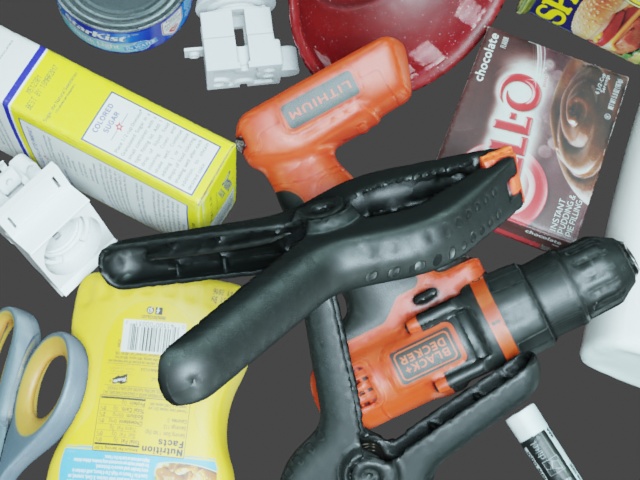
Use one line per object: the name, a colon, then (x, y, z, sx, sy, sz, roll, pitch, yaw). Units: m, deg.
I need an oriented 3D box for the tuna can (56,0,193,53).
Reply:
tuna can: (-0.119, -0.157, 0.645, 0.086, 0.034, 0.086, 1, 73, -4)

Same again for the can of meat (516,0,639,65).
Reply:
can of meat: (0.175, -0.157, 0.633, 0.084, 0.102, 0.057, 26, 72, 1)

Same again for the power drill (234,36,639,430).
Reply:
power drill: (0.051, -0.010, 0.574, 0.184, 0.057, 0.188, -27, 81, 6)

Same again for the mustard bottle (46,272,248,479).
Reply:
mustard bottle: (-0.090, 0.115, 0.552, 0.096, 0.058, 0.191, 5, 73, 3)

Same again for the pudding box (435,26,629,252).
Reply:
pudding box: (0.120, -0.058, 0.630, 0.090, 0.039, 0.113, 21, 73, 2)

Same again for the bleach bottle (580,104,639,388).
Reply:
bleach bottle: (0.227, -0.035, 0.621, 0.102, 0.068, 0.250, 20, 70, -2)

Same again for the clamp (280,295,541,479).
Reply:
clamp: (0.019, 0.103, 0.537, 0.120, 0.039, 0.171, 31, 101, 5)

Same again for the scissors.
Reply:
scissors: (-0.158, 0.130, 0.540, 0.096, 0.016, 0.202, -14, 67, 38)

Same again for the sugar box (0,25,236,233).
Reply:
sugar box: (-0.132, -0.060, 0.584, 0.176, 0.093, 0.048, 30, 73, 4)

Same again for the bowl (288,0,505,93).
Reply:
bowl: (0.039, -0.164, 0.616, 0.162, 0.162, 0.055, -33, 47, -13)

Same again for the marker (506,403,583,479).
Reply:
marker: (0.142, 0.145, 0.582, 0.020, 0.020, 0.121, -30, 78, -12)

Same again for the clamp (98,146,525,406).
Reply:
clamp: (-0.003, 0.001, 0.505, 0.209, 0.165, 0.036, -23, 114, -20)
